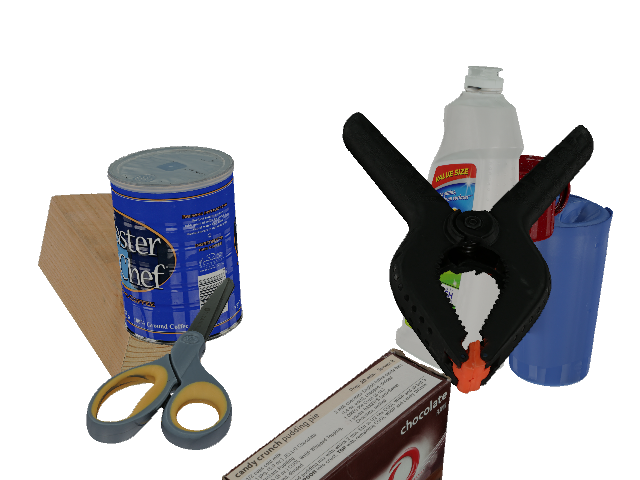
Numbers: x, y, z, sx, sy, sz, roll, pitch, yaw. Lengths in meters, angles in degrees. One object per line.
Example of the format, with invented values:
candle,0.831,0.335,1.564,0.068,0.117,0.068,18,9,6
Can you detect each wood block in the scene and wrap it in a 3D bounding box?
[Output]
wood block,-0.199,0.043,1.076,0.090,0.091,0.206,-4,35,-38

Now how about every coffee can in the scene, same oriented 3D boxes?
coffee can,-0.120,0.002,0.895,0.103,0.140,0.103,-2,22,1

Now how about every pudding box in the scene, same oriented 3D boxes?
pudding box,0.009,0.113,0.471,0.039,0.090,0.113,27,43,32

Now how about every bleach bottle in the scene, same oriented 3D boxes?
bleach bottle,0.121,-0.020,0.897,0.067,0.251,0.103,-4,16,-30

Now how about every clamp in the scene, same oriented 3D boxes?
clamp,0.081,-0.005,0.655,0.164,0.210,0.036,8,-39,8

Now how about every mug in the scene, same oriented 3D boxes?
mug,0.229,-0.048,1.186,0.117,0.081,0.093,-10,19,-29

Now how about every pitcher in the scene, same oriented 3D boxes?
pitcher,0.300,0.068,1.411,0.149,0.243,0.145,4,21,12

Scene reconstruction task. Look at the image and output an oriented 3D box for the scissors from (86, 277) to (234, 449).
scissors,-0.074,0.080,0.708,0.096,0.016,0.201,17,30,22
